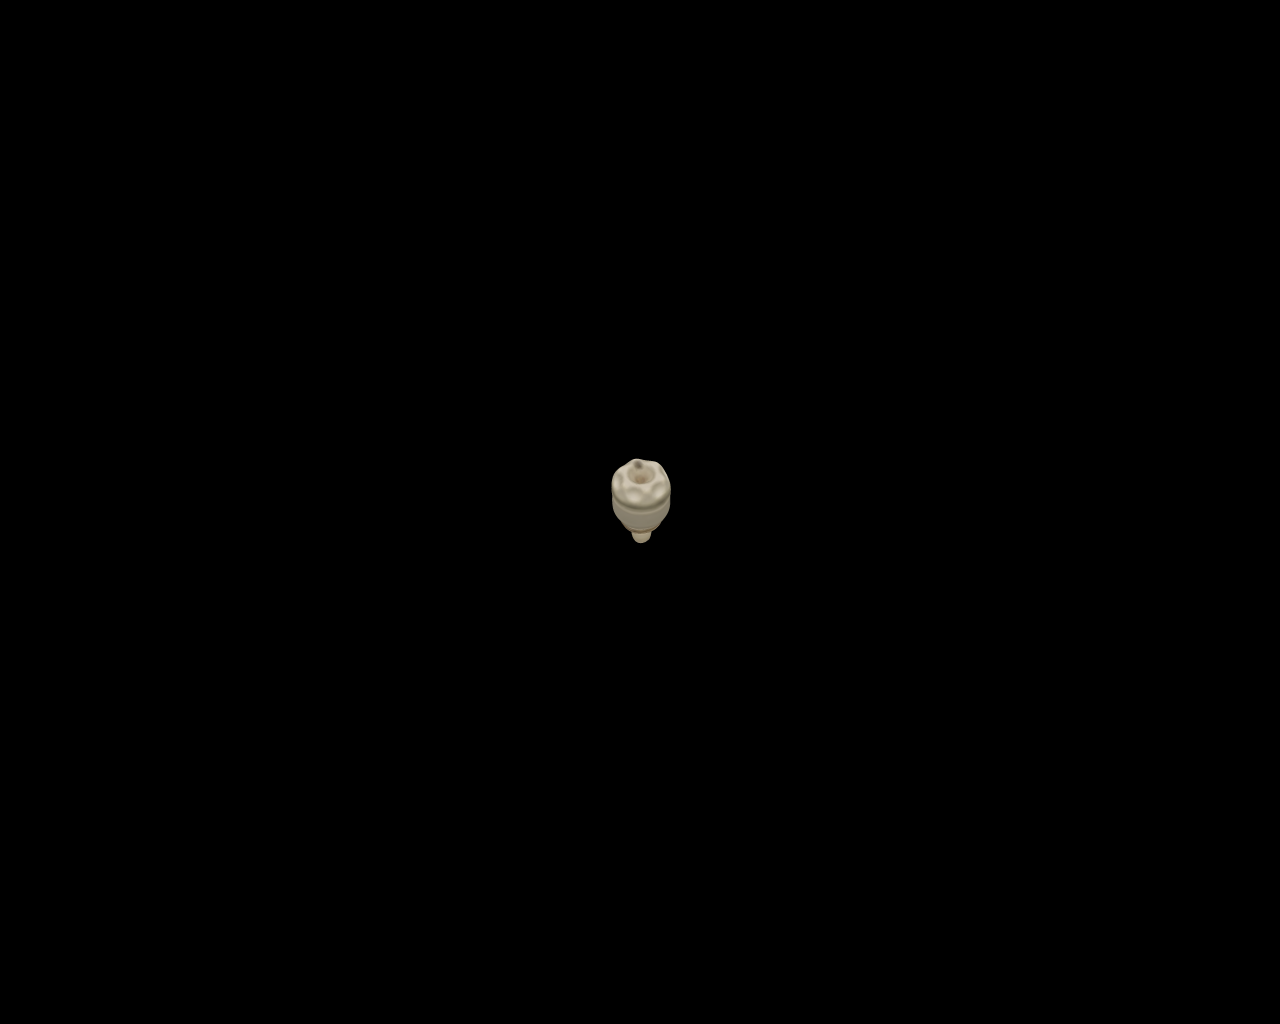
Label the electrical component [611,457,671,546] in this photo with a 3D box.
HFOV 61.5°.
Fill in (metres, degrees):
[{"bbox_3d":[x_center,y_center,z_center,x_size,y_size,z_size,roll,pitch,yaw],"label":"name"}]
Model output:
[{"bbox_3d":[0.001,-0.003,0.650,0.035,0.035,0.061,0,-41,0],"label":"electrical component"}]
